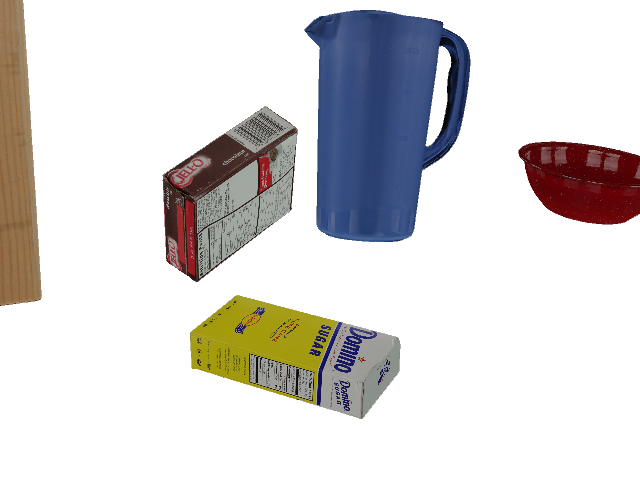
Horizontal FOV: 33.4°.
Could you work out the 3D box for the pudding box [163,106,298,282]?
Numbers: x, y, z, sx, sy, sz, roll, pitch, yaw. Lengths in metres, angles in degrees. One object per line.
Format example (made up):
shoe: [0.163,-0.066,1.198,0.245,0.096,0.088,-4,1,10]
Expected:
pudding box: [-0.067,-0.035,0.802,0.039,0.090,0.113,36,53,24]

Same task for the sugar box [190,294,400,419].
sugar box: [-0.023,0.104,0.988,0.176,0.048,0.093,10,26,23]

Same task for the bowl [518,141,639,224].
bowl: [0.286,-0.058,1.129,0.162,0.055,0.162,6,20,-2]

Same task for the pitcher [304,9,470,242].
pitcher: [0.067,-0.124,1.158,0.149,0.243,0.144,8,9,25]

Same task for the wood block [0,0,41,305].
wood block: [-0.219,-0.069,0.620,0.090,0.206,0.090,-7,27,-23]
